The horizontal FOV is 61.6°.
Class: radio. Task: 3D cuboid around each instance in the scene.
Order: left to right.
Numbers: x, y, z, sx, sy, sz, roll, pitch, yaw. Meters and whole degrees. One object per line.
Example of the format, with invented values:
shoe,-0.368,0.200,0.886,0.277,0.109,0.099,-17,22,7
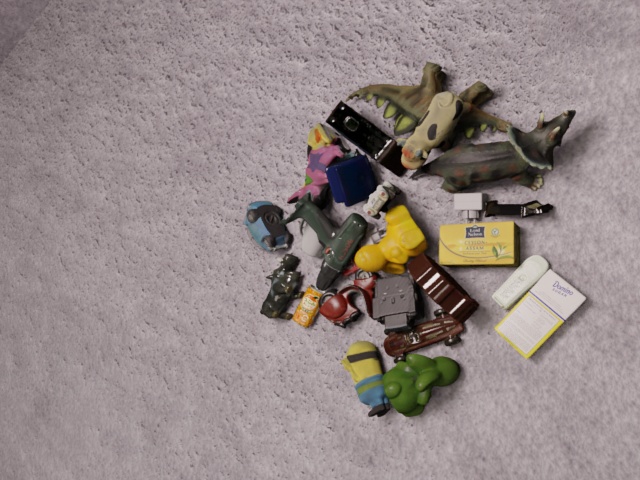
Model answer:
radio,0.126,-0.263,1.390,0.230,0.131,0.073,43,102,31

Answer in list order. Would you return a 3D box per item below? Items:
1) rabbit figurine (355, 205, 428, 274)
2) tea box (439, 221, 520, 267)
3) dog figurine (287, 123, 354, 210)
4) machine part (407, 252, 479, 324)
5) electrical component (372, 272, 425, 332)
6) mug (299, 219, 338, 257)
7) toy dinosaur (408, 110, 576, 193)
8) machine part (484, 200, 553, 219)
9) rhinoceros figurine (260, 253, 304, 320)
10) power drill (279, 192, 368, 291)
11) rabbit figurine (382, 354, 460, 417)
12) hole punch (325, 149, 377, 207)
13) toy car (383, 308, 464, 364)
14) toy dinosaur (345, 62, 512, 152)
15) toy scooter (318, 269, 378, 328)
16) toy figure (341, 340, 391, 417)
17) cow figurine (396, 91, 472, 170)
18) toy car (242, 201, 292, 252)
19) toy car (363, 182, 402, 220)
rabbit figurine,0.163,0.019,1.297,0.173,0.162,0.122,-32,65,-1
tea box,0.363,0.013,1.223,0.170,0.068,0.098,-4,79,32
dog figurine,-0.011,-0.186,1.481,0.219,0.108,0.192,-47,61,19
machine part,0.273,0.103,1.198,0.056,0.179,0.179,-47,60,11
electrical component,0.186,0.150,1.277,0.115,0.058,0.134,-18,57,30
mug,-0.017,-0.013,1.463,0.110,0.080,0.107,25,102,28
toy dinosaur,0.357,-0.174,1.192,0.405,0.192,0.131,-10,73,29
machine part,0.437,-0.068,1.195,0.139,0.084,0.039,4,109,42
rhinoceros figurine,-0.104,0.132,1.498,0.112,0.073,0.190,26,96,44
power drill,-0.003,-0.004,1.376,0.207,0.086,0.232,43,115,8
rabbit figurine,0.230,0.305,1.215,0.170,0.159,0.121,-28,56,9
hole punch,0.086,-0.152,1.372,0.116,0.092,0.142,-21,103,-7
toy car,0.239,0.225,1.269,0.202,0.053,0.089,-26,64,27
toy dinosaur,0.261,-0.335,1.340,0.472,0.105,0.198,33,102,37
toy scooter,0.087,0.165,1.366,0.184,0.075,0.135,-37,64,16
toy figure,0.121,0.332,1.305,0.089,0.082,0.180,-29,59,7
cow figurine,0.252,-0.244,1.220,0.086,0.127,0.194,41,111,25
toy car,-0.158,-0.028,1.552,0.103,0.109,0.161,-43,71,44
toy car,0.150,-0.100,1.308,0.056,0.202,0.073,38,108,6
